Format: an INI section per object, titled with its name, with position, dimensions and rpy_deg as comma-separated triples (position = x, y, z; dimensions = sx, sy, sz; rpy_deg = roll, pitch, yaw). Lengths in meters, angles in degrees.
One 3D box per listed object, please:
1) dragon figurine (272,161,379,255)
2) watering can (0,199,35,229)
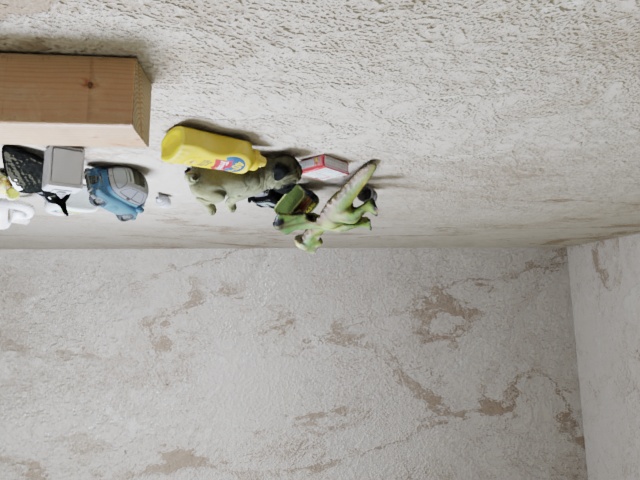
[dragon figurine]
position = 0.004, -0.063, 1.258
dimensions = 0.243, 0.124, 0.402
rpy_deg = -19, -22, -9
[watering can]
position = -0.876, -0.075, 1.353
dimensions = 0.224, 0.105, 0.345
rpy_deg = 4, -8, -26
